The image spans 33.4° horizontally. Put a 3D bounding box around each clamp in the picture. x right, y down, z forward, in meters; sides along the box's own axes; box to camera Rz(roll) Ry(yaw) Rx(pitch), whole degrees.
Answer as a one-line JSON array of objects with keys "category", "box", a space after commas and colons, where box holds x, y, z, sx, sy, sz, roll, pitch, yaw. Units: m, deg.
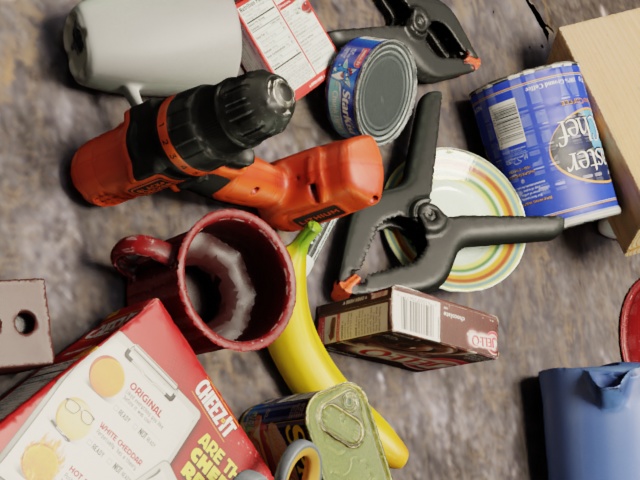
[{"category": "clamp", "box": [0.094, -0.010, 0.865, 0.164, 0.036, 0.209, 40, 62, 5]}, {"category": "clamp", "box": [0.069, -0.179, 0.923, 0.171, 0.039, 0.120, 34, 70, -27]}]

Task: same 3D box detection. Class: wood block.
[{"category": "wood block", "box": [0.293, -0.102, 0.993, 0.090, 0.090, 0.206, -15, 64, -8]}]

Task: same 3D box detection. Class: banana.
[{"category": "banana", "box": [0.000, 0.086, 0.770, 0.037, 0.070, 0.198, -44, 116, -55]}]

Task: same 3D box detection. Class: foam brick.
[{"category": "foam brick", "box": [-0.202, 0.053, 0.620, 0.078, 0.051, 0.053, -2, 79, -40]}]

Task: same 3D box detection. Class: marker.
[{"category": "marker", "box": [-0.005, 0.001, 0.821, 0.020, 0.020, 0.121, 43, 55, -23]}]

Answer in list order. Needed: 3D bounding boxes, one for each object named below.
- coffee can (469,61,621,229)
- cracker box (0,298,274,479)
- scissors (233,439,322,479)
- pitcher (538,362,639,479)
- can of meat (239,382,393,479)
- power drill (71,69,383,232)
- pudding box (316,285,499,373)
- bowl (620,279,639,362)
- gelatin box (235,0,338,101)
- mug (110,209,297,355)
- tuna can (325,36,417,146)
[{"category": "coffee can", "box": [0.201, -0.078, 0.960, 0.102, 0.103, 0.140, -12, 85, -41]}, {"category": "cracker box", "box": [-0.140, 0.162, 0.628, 0.213, 0.072, 0.164, -41, 107, -40]}, {"category": "scissors", "box": [-0.021, 0.208, 0.686, 0.096, 0.016, 0.202, -46, 140, -35]}, {"category": "pitcher", "box": [0.262, 0.229, 0.918, 0.149, 0.145, 0.243, 7, 77, -26]}, {"category": "can of meat", "box": [-0.003, 0.154, 0.735, 0.057, 0.084, 0.102, -16, 89, -41]}, {"category": "power drill", "box": [-0.043, -0.055, 0.710, 0.187, 0.185, 0.057, 12, 70, -47]}, {"category": "pudding box", "box": [0.067, 0.071, 0.814, 0.113, 0.090, 0.039, 20, 65, -34]}, {"category": "bowl", "box": [0.375, 0.109, 1.084, 0.161, 0.055, 0.162, 13, 69, -37]}, {"category": "gelatin box", "box": [-0.031, -0.155, 0.837, 0.073, 0.030, 0.089, -42, 106, -38]}, {"category": "mug", "box": [-0.085, 0.029, 0.704, 0.117, 0.082, 0.093, 26, 62, -32]}, {"category": "tuna can", "box": [0.042, -0.121, 0.861, 0.085, 0.034, 0.086, -25, 123, -47]}]
